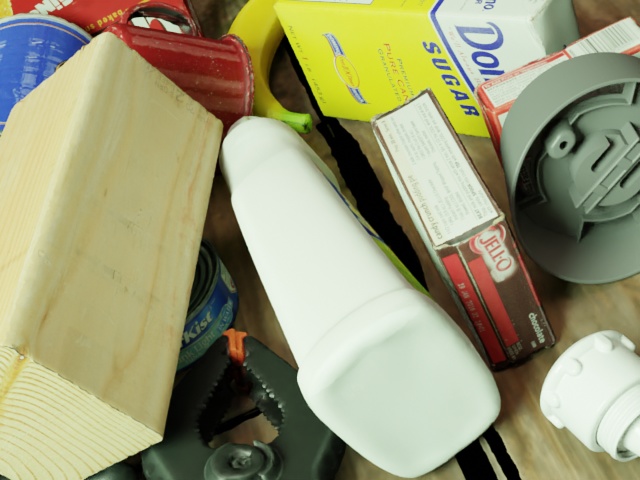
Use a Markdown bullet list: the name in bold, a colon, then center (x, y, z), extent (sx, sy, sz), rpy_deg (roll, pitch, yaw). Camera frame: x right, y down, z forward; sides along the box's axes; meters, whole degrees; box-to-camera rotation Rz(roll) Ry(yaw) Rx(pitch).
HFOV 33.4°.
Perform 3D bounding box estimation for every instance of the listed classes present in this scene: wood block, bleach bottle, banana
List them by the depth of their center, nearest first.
- **wood block**: center (-0.122, 0.006, 0.534), extent (0.091, 0.090, 0.206), rpy_deg (-30, 37, 33)
- **bleach bottle**: center (-0.004, 0.001, 0.539), extent (0.068, 0.102, 0.251), rpy_deg (-38, 40, 5)
- **banana**: center (-0.039, -0.125, 0.743), extent (0.069, 0.037, 0.198), rpy_deg (-6, 44, 4)

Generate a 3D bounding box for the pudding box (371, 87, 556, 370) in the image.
- **pudding box**: center (0.068, -0.007, 0.516), extent (0.039, 0.090, 0.113), rpy_deg (-26, 40, 3)

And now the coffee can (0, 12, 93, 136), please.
- **coffee can**: center (-0.197, -0.073, 0.721), extent (0.103, 0.102, 0.140), rpy_deg (-18, 41, 11)

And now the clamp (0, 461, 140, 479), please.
- **clamp**: center (-0.173, 0.133, 0.546), extent (0.171, 0.039, 0.120), rpy_deg (-41, 38, -13)

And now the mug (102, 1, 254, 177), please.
- **mug**: center (-0.099, -0.100, 0.673), extent (0.093, 0.081, 0.117), rpy_deg (-37, 54, 53)

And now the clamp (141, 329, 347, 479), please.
- **clamp**: center (-0.042, 0.115, 0.467), extent (0.164, 0.036, 0.210), rpy_deg (-10, 33, -9)

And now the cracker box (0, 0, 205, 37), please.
- **cracker box**: center (-0.200, -0.196, 0.765), extent (0.164, 0.213, 0.072), rpy_deg (-25, 42, 3)

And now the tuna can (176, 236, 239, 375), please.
- **tuna can**: center (-0.090, 0.037, 0.602), extent (0.086, 0.033, 0.086), rpy_deg (-15, 42, 14)

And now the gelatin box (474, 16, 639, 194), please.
- **gelatin box**: center (0.132, -0.063, 0.553), extent (0.089, 0.073, 0.030), rpy_deg (-24, 40, 5)

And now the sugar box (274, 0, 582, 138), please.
- **sugar box**: center (0.065, -0.108, 0.621), extent (0.177, 0.093, 0.048), rpy_deg (15, 56, 39)
